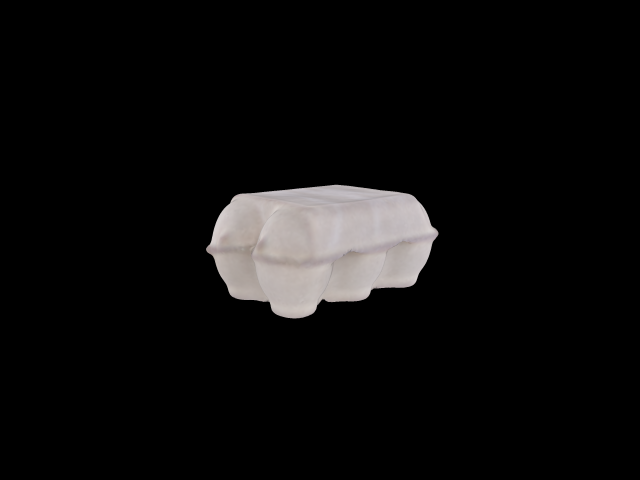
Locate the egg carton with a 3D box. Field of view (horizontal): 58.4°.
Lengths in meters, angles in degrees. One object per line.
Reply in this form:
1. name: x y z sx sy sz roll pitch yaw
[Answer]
1. egg carton: 0.004 0.001 0.400 0.151 0.069 0.107 -11 16 -41
